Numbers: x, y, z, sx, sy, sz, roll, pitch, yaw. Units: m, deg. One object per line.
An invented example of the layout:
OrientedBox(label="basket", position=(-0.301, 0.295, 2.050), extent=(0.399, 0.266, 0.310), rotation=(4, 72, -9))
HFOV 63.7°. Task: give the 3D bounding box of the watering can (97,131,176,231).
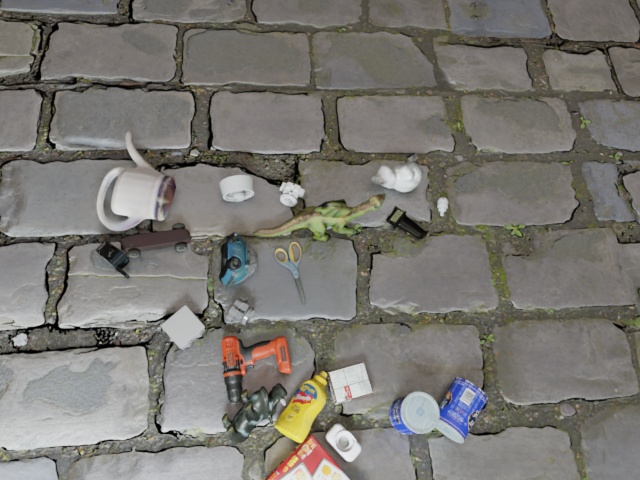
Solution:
OrientedBox(label="watering can", position=(-0.559, -0.184, 1.606), extent=(0.224, 0.102, 0.354), rotation=(10, 66, -3))

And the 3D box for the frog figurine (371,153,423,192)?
OrientedBox(label="frog figurine", position=(0.255, -0.203, 1.689), extent=(0.162, 0.136, 0.122), rotation=(-32, 102, -37))

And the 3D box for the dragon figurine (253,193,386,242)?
OrientedBox(label="dragon figurine", position=(0.005, -0.078, 1.557), extent=(0.411, 0.239, 0.124), rotation=(-12, 74, -13))
